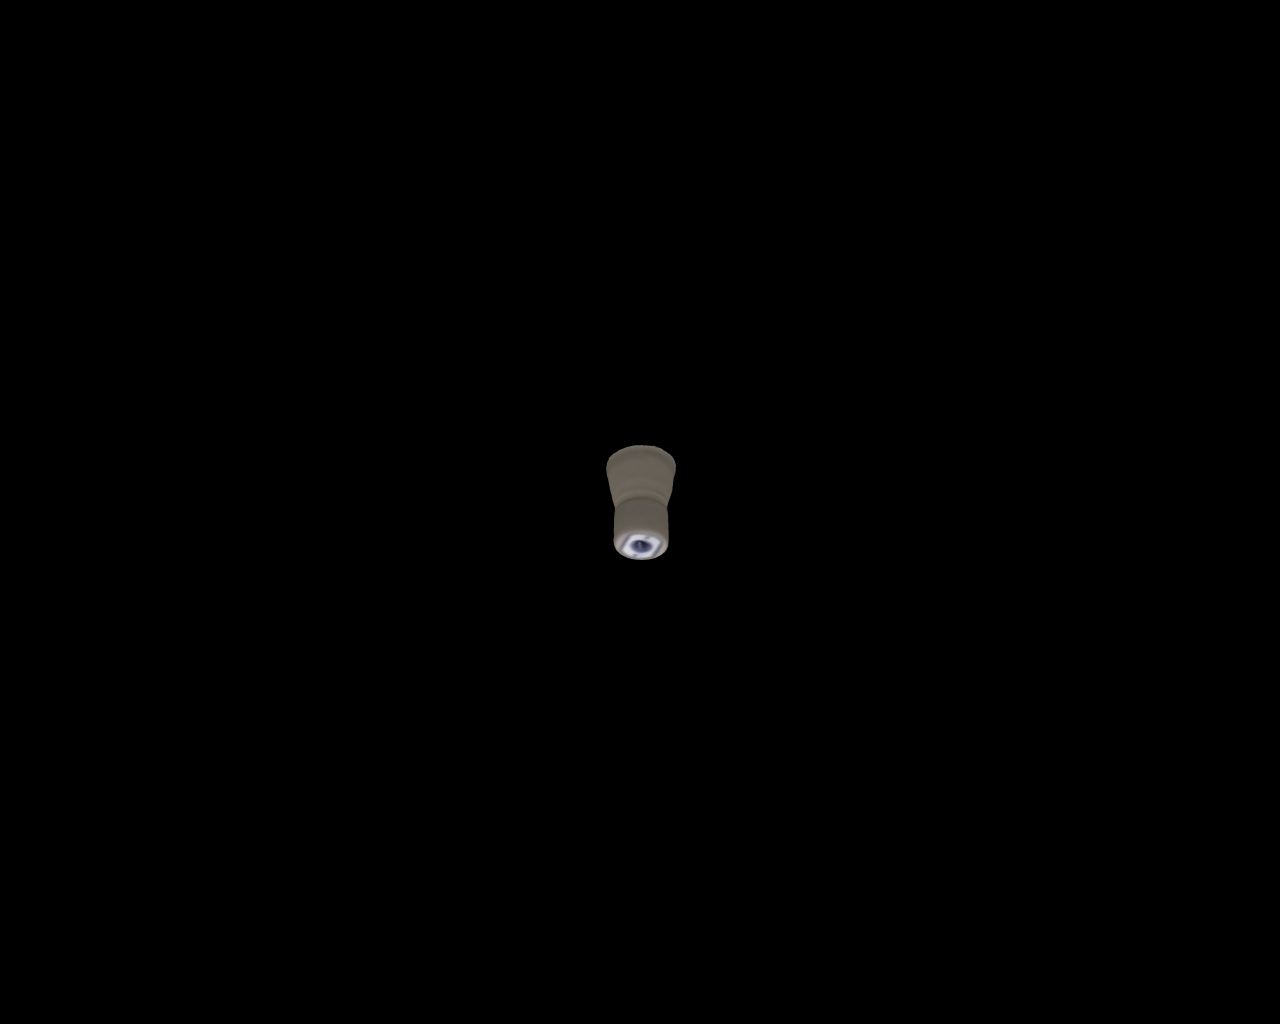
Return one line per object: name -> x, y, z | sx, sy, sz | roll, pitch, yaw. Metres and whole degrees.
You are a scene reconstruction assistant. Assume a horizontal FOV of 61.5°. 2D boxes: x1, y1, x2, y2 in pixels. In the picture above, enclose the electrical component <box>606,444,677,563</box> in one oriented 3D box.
electrical component -> 0.001, -0.003, 0.650 | 0.044, 0.065, 0.044 | 0, -37, 0
